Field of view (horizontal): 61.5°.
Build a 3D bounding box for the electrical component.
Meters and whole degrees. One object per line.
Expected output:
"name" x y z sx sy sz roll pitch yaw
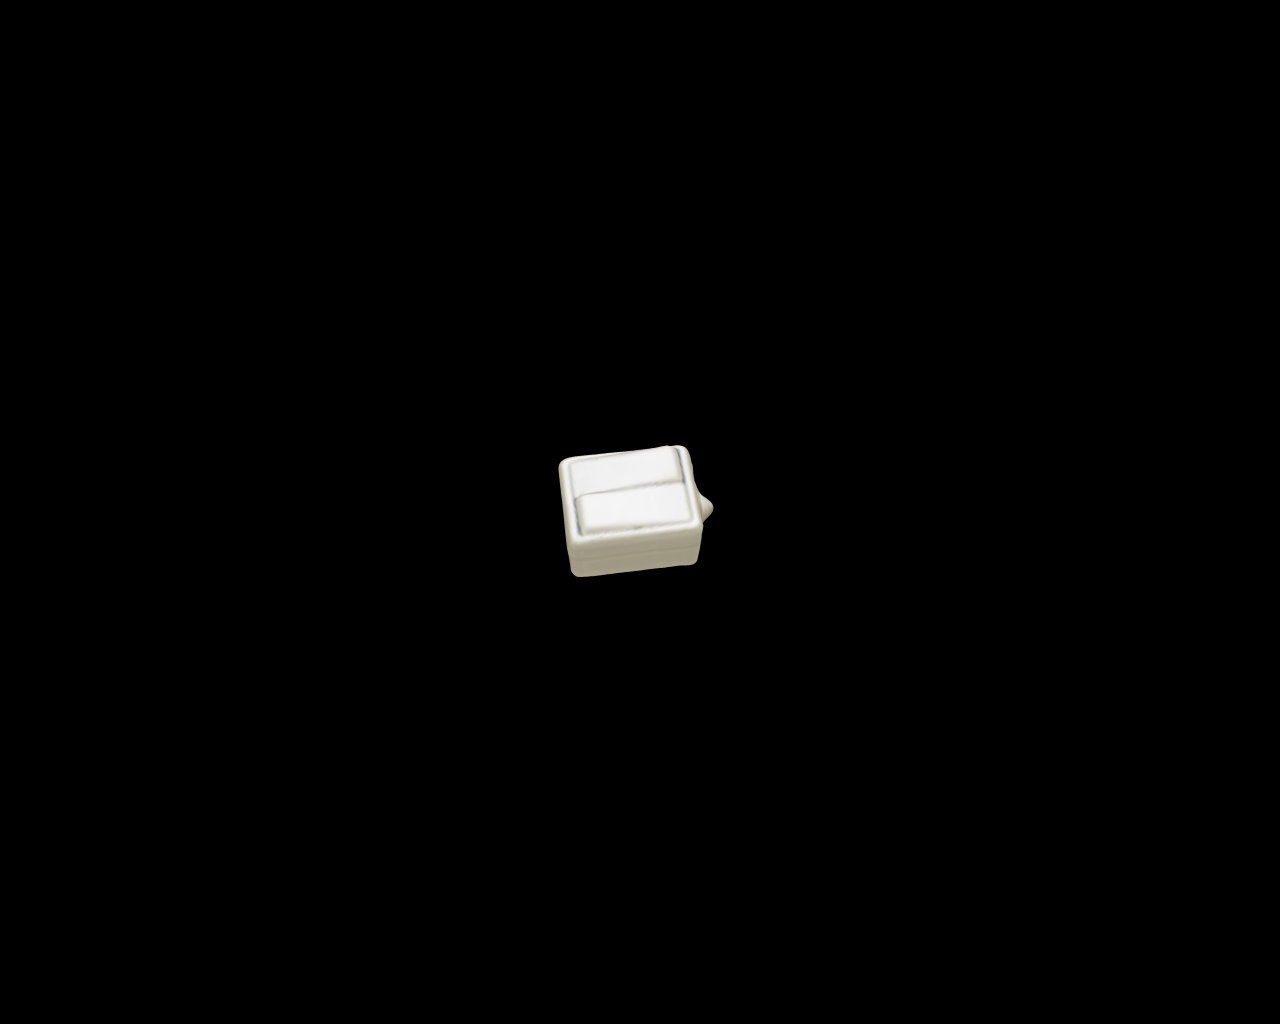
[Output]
"electrical component" 0.001 -0.003 0.650 0.096 0.062 0.061 -6 -27 -3
